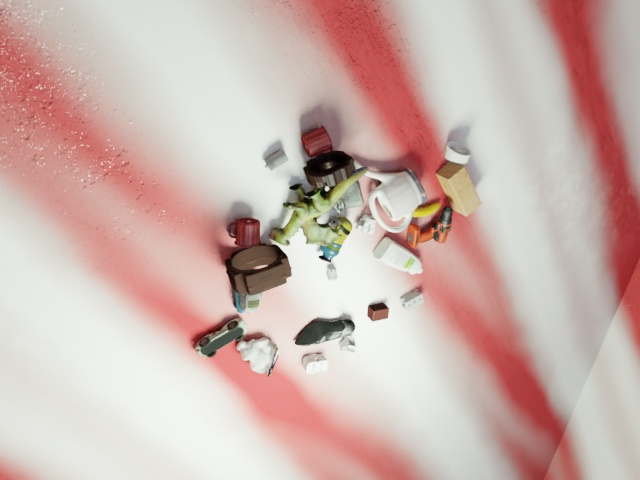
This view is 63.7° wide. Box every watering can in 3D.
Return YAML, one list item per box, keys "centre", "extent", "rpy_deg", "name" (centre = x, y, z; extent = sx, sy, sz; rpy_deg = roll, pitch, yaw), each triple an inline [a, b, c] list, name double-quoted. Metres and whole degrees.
- centre: [0.272, -0.195, 1.946]
  extent: [0.226, 0.105, 0.343]
  rpy_deg: [-33, 112, -11]
  name: "watering can"

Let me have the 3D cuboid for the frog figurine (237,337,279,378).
- centre: [-0.240, 0.434, 1.965]
  extent: [0.160, 0.125, 0.135]
  rpy_deg: [21, 114, 5]
  name: "frog figurine"

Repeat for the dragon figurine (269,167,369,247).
- centre: [0.006, -0.092, 1.825]
  extent: [0.410, 0.124, 0.238]
  rpy_deg: [-19, 120, -1]
  name: "dragon figurine"
